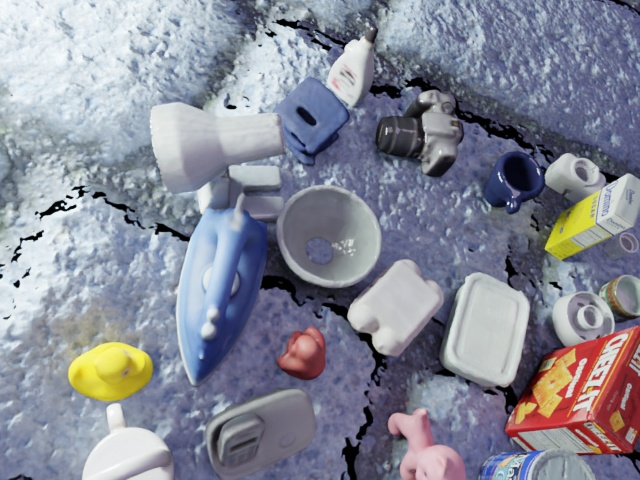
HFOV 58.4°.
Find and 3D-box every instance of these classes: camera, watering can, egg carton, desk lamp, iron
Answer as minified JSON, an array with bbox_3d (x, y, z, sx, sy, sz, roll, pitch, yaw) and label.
[{"bbox_3d":[0.173,-0.198,1.006,0.137,0.100,0.143,5,67,-13],"label":"camera"},{"bbox_3d":[-0.213,0.275,0.656,0.101,0.194,0.173,-39,82,-25],"label":"watering can"},{"bbox_3d":[0.118,0.102,0.886,0.107,0.069,0.150,43,64,5],"label":"egg carton"},{"bbox_3d":[-0.136,-0.111,0.824,0.203,0.213,0.118,-4,69,-16],"label":"desk lamp"},{"bbox_3d":[-0.137,0.065,0.792,0.119,0.141,0.258,13,66,-9],"label":"iron"}]

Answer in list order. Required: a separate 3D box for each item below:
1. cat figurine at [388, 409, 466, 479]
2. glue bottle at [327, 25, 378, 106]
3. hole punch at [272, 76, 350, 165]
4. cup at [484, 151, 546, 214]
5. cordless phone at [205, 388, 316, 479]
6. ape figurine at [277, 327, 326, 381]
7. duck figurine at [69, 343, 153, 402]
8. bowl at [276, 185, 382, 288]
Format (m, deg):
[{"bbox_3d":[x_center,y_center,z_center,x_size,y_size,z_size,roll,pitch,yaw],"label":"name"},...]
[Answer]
[{"bbox_3d":[0.154,0.295,0.790,0.067,0.117,0.128,-10,71,-18],"label":"cat figurine"},{"bbox_3d":[0.065,-0.305,0.980,0.078,0.173,0.037,40,64,4],"label":"glue bottle"},{"bbox_3d":[-0.018,-0.199,0.960,0.108,0.091,0.101,45,65,6],"label":"hole punch"},{"bbox_3d":[0.329,-0.084,1.005,0.092,0.095,0.118,19,65,-7],"label":"cup"},{"bbox_3d":[-0.067,0.236,0.717,0.148,0.185,0.094,-20,75,-21],"label":"cordless phone"},{"bbox_3d":[-0.021,0.159,0.812,0.078,0.092,0.076,-23,76,-22],"label":"ape figurine"},{"bbox_3d":[-0.273,0.167,0.745,0.105,0.086,0.077,-2,69,-16],"label":"duck figurine"},{"bbox_3d":[0.008,0.003,0.894,0.168,0.074,0.167,5,67,-13],"label":"bowl"}]
